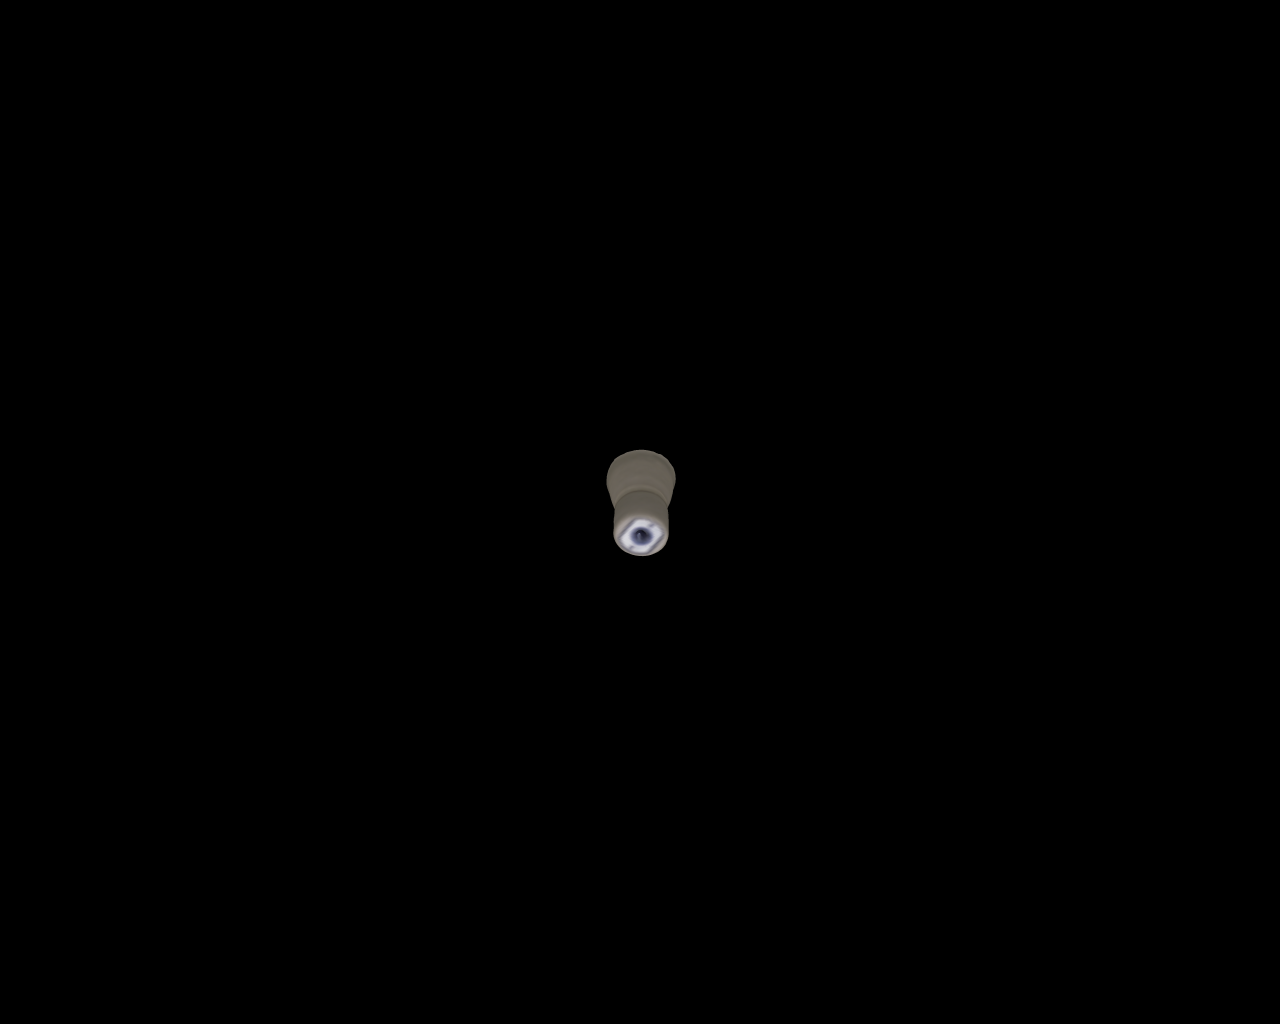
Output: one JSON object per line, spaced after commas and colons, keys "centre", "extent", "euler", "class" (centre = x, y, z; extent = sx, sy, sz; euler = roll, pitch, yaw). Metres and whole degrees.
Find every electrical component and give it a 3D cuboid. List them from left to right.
{"centre": [0.001, -0.003, 0.650], "extent": [0.044, 0.044, 0.065], "euler": [0, 36, 0], "class": "electrical component"}
